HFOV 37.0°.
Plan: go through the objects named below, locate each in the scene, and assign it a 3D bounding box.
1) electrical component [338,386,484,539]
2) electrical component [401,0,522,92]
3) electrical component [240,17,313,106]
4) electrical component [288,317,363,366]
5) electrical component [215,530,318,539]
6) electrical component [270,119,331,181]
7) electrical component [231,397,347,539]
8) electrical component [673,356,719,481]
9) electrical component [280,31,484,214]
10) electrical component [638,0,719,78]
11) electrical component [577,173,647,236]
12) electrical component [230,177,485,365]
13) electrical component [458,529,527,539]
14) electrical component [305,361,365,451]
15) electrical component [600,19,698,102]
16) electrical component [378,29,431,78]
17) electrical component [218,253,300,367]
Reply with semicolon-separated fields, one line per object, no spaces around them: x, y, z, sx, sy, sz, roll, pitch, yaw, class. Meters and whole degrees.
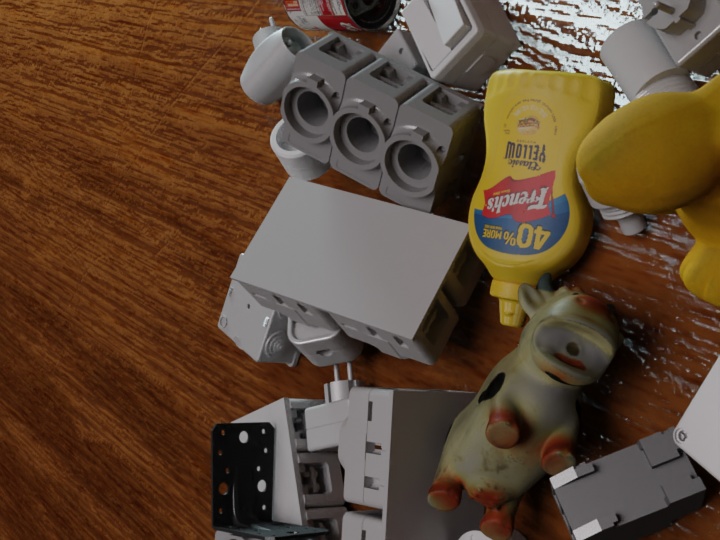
0.040;0.187;0.848;0.060;0.105;0.186;-2;83;50;electrical component
0.079;-0.207;0.895;0.062;0.061;0.096;-44;54;37;electrical component
-0.089;-0.223;1.108;0.077;0.043;0.079;-39;56;39;electrical component
-0.028;0.035;0.970;0.054;0.059;0.095;-12;56;19;electrical component
-0.085;0.252;0.925;0.089;0.056;0.050;-5;81;49;electrical component
-0.033;-0.142;1.011;0.052;0.073;0.138;8;64;24;electrical component
-0.061;0.203;0.998;0.089;0.062;0.150;-29;63;44;electrical component
0.261;0.090;0.640;0.109;0.056;0.108;44;118;43;electrical component
0.014;-0.120;0.889;0.150;0.062;0.089;30;132;18;electrical component
0.215;-0.175;0.718;0.047;0.077;0.065;-44;54;37;electrical component
0.182;-0.054;0.758;0.043;0.043;0.062;-7;118;49;electrical component
0.000;0.000;0.900;0.186;0.060;0.105;17;69;33;electrical component
0.115;0.233;0.777;0.138;0.074;0.052;22;102;49;electrical component
-0.012;0.120;0.964;0.066;0.047;0.076;-21;69;46;electrical component
0.205;-0.131;0.748;0.043;0.043;0.081;-48;51;34;electrical component
0.017;-0.168;0.950;0.083;0.076;0.047;-48;52;35;electrical component
-0.092;0.038;1.070;0.100;0.048;0.099;34;110;46;electrical component
